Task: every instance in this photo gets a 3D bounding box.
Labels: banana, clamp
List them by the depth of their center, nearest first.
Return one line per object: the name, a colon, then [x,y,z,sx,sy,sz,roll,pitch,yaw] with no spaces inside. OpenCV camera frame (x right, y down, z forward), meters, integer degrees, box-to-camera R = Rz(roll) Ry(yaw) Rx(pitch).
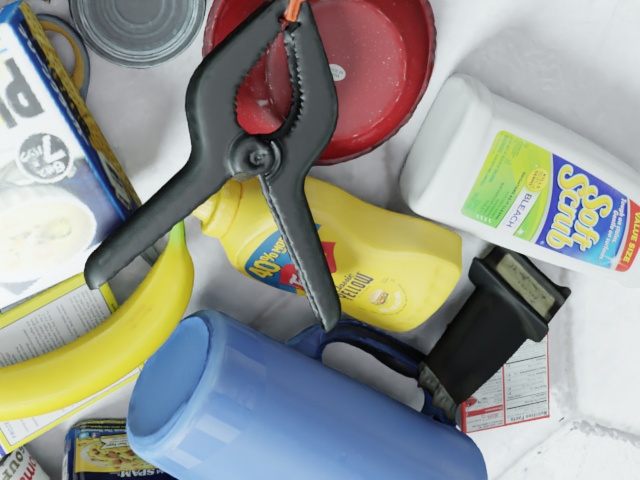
clamp: [-0.052,-0.048,0.645,0.164,0.036,0.210,5,102,-19]
banana: [-0.151,0.065,0.694,0.197,0.037,0.069,-40,101,-12]

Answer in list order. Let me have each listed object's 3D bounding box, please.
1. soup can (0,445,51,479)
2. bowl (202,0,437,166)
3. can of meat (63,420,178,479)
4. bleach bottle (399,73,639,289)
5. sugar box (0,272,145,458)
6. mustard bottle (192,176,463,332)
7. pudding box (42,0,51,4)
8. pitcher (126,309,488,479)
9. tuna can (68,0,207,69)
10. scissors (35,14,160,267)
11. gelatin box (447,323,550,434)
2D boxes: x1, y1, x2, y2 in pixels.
soup can: [-0.220,0.195,0.768,0.068,0.068,0.102,-30,115,1]
bowl: [0.006,-0.117,0.695,0.162,0.055,0.162,-4,113,-10]
can of meat: [-0.136,0.173,0.766,0.102,0.084,0.057,2,114,-13]
bleach bottle: [0.187,-0.030,0.765,0.250,0.068,0.103,18,111,-20]
sugar box: [-0.213,0.090,0.717,0.176,0.048,0.093,-28,115,-15]
mustard bottle: [-0.005,0.001,0.730,0.191,0.058,0.096,21,141,-18]
pudding box: [-0.195,-0.203,0.626,0.113,0.039,0.090,23,106,-17]
pitcher: [-0.005,0.138,0.750,0.242,0.149,0.145,33,112,-27]
tuna can: [-0.114,-0.151,0.666,0.086,0.034,0.086,-4,112,-11]
scissors: [-0.149,-0.066,0.703,0.201,0.016,0.096,40,103,-23]
gelatin box: [0.138,0.102,0.826,0.073,0.030,0.089,-10,114,-9]
